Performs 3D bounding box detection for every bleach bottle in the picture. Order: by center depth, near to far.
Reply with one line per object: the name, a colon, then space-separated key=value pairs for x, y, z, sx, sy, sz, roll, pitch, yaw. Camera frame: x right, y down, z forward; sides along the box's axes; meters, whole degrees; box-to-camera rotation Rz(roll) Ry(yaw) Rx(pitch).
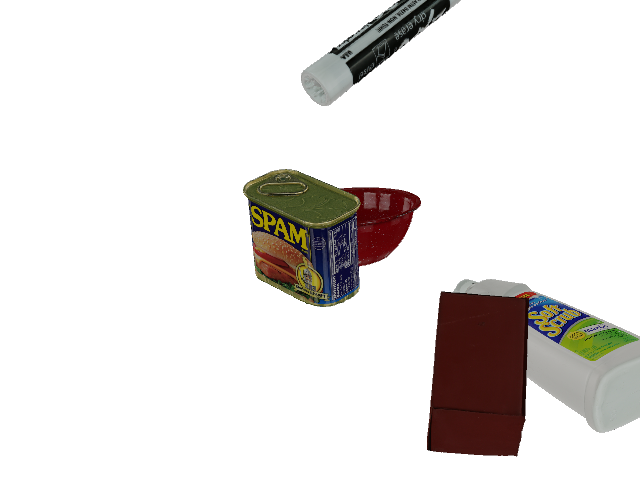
bleach bottle: x=0.214 y=0.095 z=1.046 sx=0.102 sy=0.068 sz=0.251 roll=-17 pitch=27 yaw=-29

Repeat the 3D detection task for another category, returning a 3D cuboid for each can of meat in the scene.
can of meat: x=-0.014 y=-0.001 z=0.884 sx=0.057 sy=0.084 sz=0.102 roll=-28 pitch=38 yaw=-35

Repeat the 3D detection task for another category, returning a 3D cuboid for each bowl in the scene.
bowl: x=0.023 y=-0.010 z=1.084 sx=0.162 sy=0.055 sz=0.162 roll=-5 pitch=15 yaw=1

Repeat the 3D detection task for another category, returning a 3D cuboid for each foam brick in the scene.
foam brick: x=0.089 y=0.075 z=0.602 sx=0.051 sy=0.078 sz=0.053 roll=5 pitch=-35 yaw=7

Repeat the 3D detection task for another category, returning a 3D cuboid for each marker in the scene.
marker: x=0.040 y=-0.102 z=0.489 sx=0.121 sy=0.020 sz=0.020 roll=-40 pitch=17 yaw=-21
